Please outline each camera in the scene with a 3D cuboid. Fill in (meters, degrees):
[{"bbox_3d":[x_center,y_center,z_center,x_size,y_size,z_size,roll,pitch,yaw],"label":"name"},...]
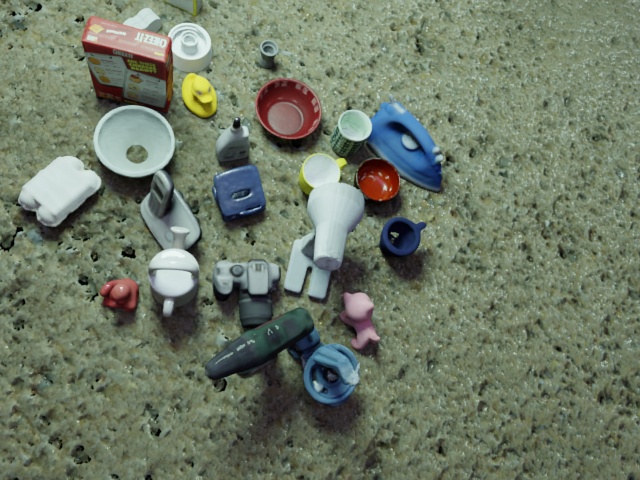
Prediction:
[{"bbox_3d":[-0.152,0.114,1.206,0.143,0.100,0.137,0,74,-14],"label":"camera"}]

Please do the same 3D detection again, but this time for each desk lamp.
[{"bbox_3d":[0.011,0.004,1.219,0.118,0.213,0.203,15,71,-9],"label":"desk lamp"}]

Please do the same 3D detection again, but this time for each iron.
[{"bbox_3d":[0.225,-0.235,1.382,0.258,0.141,0.119,46,69,2],"label":"iron"}]

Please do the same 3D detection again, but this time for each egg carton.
[{"bbox_3d":[-0.539,-0.102,1.189,0.107,0.069,0.150,40,69,0],"label":"egg carton"}]

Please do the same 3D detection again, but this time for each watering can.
[{"bbox_3d":[-0.291,0.061,1.137,0.101,0.194,0.173,-14,78,-17],"label":"watering can"}]

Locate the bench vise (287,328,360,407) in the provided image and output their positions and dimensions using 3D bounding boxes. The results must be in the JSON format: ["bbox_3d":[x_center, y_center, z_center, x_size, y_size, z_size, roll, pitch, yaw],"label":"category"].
[{"bbox_3d":[0.000,0.243,1.143,0.207,0.219,0.122,41,69,0],"label":"bench vise"}]

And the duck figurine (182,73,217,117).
[{"bbox_3d":[-0.276,-0.345,1.318,0.078,0.086,0.104,-26,82,-19],"label":"duck figurine"}]

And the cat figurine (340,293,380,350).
[{"bbox_3d":[0.092,0.169,1.243,0.067,0.117,0.128,-24,81,-19],"label":"cat figurine"}]

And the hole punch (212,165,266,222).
[{"bbox_3d":[-0.176,-0.103,1.269,0.109,0.091,0.101,-19,79,-18],"label":"hole punch"}]

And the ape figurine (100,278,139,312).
[{"bbox_3d":[-0.399,0.108,1.150,0.076,0.092,0.078,-39,86,-21],"label":"ape figurine"}]

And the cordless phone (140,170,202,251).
[{"bbox_3d":[-0.303,-0.057,1.173,0.094,0.185,0.147,-35,85,-20],"label":"cordless phone"}]

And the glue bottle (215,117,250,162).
[{"bbox_3d":[-0.187,-0.225,1.258,0.078,0.173,0.037,-12,77,-17],"label":"glue bottle"}]

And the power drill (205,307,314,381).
[{"bbox_3d":[-0.125,0.214,1.126,0.230,0.208,0.075,-29,82,-20],"label":"power drill"}]

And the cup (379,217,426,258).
[{"bbox_3d":[0.185,-0.003,1.329,0.118,0.095,0.091,-28,82,-20],"label":"cup"}]

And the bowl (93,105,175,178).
[{"bbox_3d":[-0.402,-0.203,1.250,0.168,0.074,0.167,4,73,-13],"label":"bowl"}]
